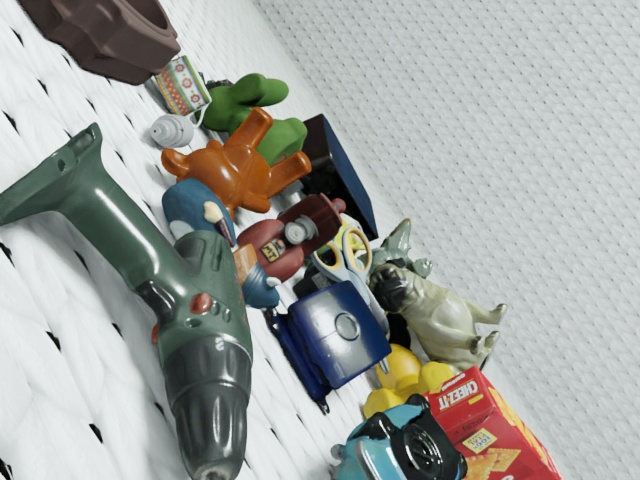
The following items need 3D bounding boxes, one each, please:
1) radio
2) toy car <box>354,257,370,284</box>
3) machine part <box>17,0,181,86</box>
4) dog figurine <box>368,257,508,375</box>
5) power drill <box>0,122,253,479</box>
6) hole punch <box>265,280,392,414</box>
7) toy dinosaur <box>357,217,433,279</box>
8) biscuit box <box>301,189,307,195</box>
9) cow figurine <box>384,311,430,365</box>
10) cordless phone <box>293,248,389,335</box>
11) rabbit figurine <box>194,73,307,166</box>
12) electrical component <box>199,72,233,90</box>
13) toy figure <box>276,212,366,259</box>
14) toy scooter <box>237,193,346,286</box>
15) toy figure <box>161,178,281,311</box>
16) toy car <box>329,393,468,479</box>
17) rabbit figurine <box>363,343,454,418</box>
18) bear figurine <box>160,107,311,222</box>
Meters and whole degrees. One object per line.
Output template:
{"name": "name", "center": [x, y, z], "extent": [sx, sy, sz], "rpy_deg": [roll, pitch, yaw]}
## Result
{"name": "radio", "center": [0.027, -0.095, 0.947], "extent": [0.229, 0.073, 0.131], "rpy_deg": [54, 21, -40]}
{"name": "toy car", "center": [0.068, 0.086, 0.949], "extent": [0.073, 0.056, 0.202], "rpy_deg": [47, 15, -31]}
{"name": "machine part", "center": [-0.270, -0.294, 0.634], "extent": [0.201, 0.087, 0.201], "rpy_deg": [56, 12, 0]}
{"name": "dog figurine", "center": [0.159, 0.128, 0.804], "extent": [0.191, 0.172, 0.121], "rpy_deg": [25, 36, 29]}
{"name": "power drill", "center": [-0.120, 0.027, 0.371], "extent": [0.207, 0.086, 0.232], "rpy_deg": [45, 14, -24]}
{"name": "hole punch", "center": [0.014, 0.113, 0.626], "extent": [0.142, 0.092, 0.115], "rpy_deg": [61, 17, 10]}
{"name": "toy dinosaur", "center": [0.171, 0.146, 1.033], "extent": [0.192, 0.131, 0.405], "rpy_deg": [99, -23, -67]}
{"name": "biscuit box", "center": [-0.031, -0.147, 1.174], "extent": [0.202, 0.063, 0.059], "rpy_deg": [42, 19, -43]}
{"name": "cow figurine", "center": [0.146, 0.187, 0.864], "extent": [0.068, 0.098, 0.167], "rpy_deg": [180, -89, -75]}
{"name": "cordless phone", "center": [0.044, 0.090, 0.806], "extent": [0.146, 0.089, 0.184], "rpy_deg": [57, 8, 11]}
{"name": "rabbit figurine", "center": [-0.115, -0.174, 0.803], "extent": [0.170, 0.159, 0.121], "rpy_deg": [42, 21, 10]}
{"name": "electrical component", "center": [-0.181, -0.249, 0.882], "extent": [0.102, 0.078, 0.045], "rpy_deg": [-42, 117, -77]}
{"name": "toy figure", "center": [-0.004, -0.006, 0.849], "extent": [0.180, 0.089, 0.082], "rpy_deg": [1, 68, -50]}
{"name": "toy scooter", "center": [-0.032, -0.004, 0.642], "extent": [0.075, 0.135, 0.184], "rpy_deg": [56, 14, -2]}
{"name": "toy figure", "center": [-0.098, 0.011, 0.534], "extent": [0.154, 0.058, 0.064], "rpy_deg": [53, -9, 7]}
{"name": "toy car", "center": [0.063, 0.215, 0.498], "extent": [0.109, 0.103, 0.161], "rpy_deg": [56, 23, 12]}
{"name": "rabbit figurine", "center": [0.136, 0.213, 0.743], "extent": [0.162, 0.122, 0.173], "rpy_deg": [47, 5, -27]}
{"name": "bear figurine", "center": [-0.098, -0.091, 0.652], "extent": [0.120, 0.132, 0.196], "rpy_deg": [49, 7, 0]}
